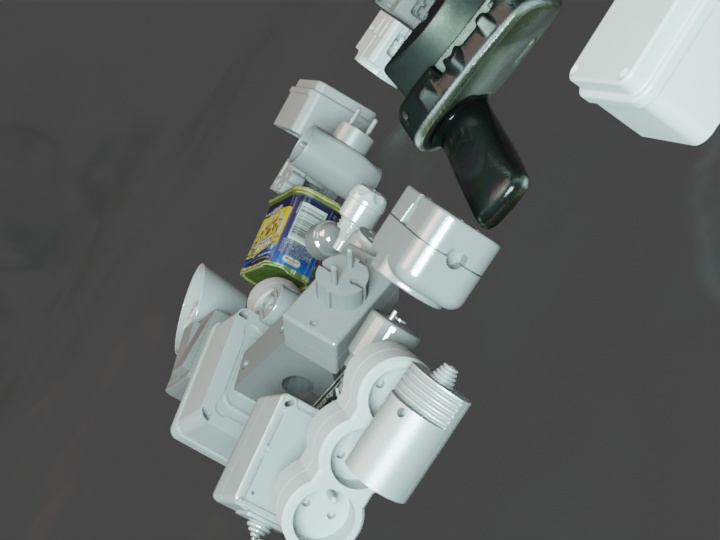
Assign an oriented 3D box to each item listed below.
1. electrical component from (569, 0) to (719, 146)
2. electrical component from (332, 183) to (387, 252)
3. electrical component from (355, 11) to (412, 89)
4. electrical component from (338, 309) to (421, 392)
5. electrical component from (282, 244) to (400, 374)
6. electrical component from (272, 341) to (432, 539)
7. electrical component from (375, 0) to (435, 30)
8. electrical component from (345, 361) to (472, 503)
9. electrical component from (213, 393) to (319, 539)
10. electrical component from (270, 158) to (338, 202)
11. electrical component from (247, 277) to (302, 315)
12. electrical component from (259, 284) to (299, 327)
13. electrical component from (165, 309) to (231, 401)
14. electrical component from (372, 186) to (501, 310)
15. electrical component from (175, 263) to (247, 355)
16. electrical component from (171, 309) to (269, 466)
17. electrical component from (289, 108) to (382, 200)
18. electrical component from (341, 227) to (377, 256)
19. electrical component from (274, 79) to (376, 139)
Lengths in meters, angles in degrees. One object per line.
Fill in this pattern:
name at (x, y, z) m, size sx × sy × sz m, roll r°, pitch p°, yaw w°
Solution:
electrical component at (0.175, -0.131, 0.580) m, size 0.113 × 0.057 × 0.078 m, roll -58°, pitch 18°, yaw 3°
electrical component at (-0.004, -0.043, 0.936) m, size 0.061 × 0.035 × 0.035 m, roll -58°, pitch 18°, yaw 8°
electrical component at (0.032, -0.224, 1.100) m, size 0.055 × 0.050 × 0.089 m, roll -55°, pitch 19°, yaw 11°
electrical component at (0.009, 0.063, 0.730) m, size 0.078 × 0.040 × 0.040 m, roll -58°, pitch 18°, yaw 4°
electrical component at (-0.013, 0.015, 0.763) m, size 0.083 × 0.047 × 0.075 m, roll -48°, pitch -25°, yaw -31°
electrical component at (-0.008, 0.107, 0.685) m, size 0.138 × 0.052 × 0.074 m, roll -58°, pitch 18°, yaw 2°
electrical component at (0.085, -0.317, 1.092) m, size 0.150 × 0.062 × 0.089 m, roll -55°, pitch 19°, yaw 12°
electrical component at (0.031, 0.090, 0.626) m, size 0.081 × 0.043 × 0.043 m, roll -57°, pitch 19°, yaw 5°
electrical component at (-0.057, 0.140, 0.742) m, size 0.061 × 0.062 × 0.096 m, roll -18°, pitch 44°, yaw 63°
electrical component at (-0.055, -0.083, 1.095) m, size 0.048 × 0.055 × 0.066 m, roll -59°, pitch 19°, yaw -2°
electrical component at (-0.101, 0.068, 0.983) m, size 0.138 × 0.052 × 0.073 m, roll -57°, pitch 19°, yaw 4°
electrical component at (-0.048, 0.040, 0.871) m, size 0.044 × 0.065 × 0.044 m, roll -49°, pitch 21°, yaw 26°
electrical component at (-0.146, 0.084, 1.060) m, size 0.062 × 0.061 × 0.096 m, roll -34°, pitch 31°, yaw 51°
electrical component at (0.047, -0.013, 0.728) m, size 0.059 × 0.054 × 0.095 m, roll -57°, pitch 18°, yaw 6°
electrical component at (-0.167, 0.051, 1.161) m, size 0.099 × 0.064 × 0.099 m, roll -49°, pitch 20°, yaw 26°
electrical component at (-0.099, 0.100, 0.889) m, size 0.057 × 0.078 × 0.113 m, roll -33°, pitch 31°, yaw 47°
electrical component at (-0.013, -0.112, 0.999) m, size 0.079 × 0.077 × 0.043 m, roll -58°, pitch 19°, yaw 0°
electrical component at (0.000, 0.000, 0.843) m, size 0.055 × 0.045 × 0.045 m, roll -53°, pitch 19°, yaw 15°
electrical component at (-0.037, -0.158, 1.134) m, size 0.057 × 0.078 × 0.113 m, roll -61°, pitch 18°, yaw 2°
